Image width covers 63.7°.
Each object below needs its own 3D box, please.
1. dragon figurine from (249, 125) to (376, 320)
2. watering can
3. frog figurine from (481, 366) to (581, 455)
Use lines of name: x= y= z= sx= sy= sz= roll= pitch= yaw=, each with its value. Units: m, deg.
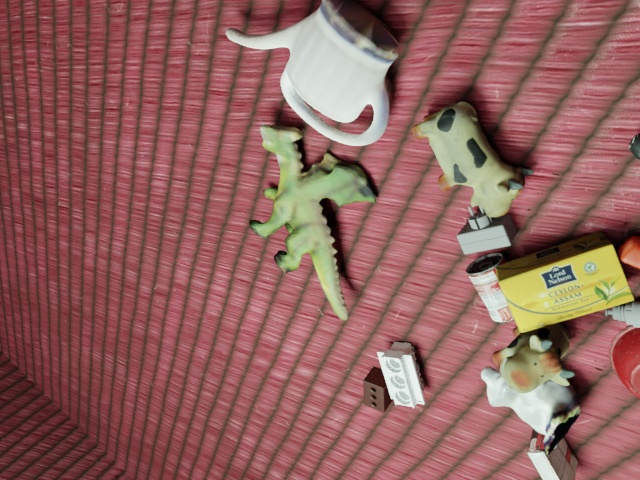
dragon figurine: x=0.003 y=-0.051 z=1.015 sx=0.239 sy=0.410 sz=0.124 roll=-38 pitch=1 yaw=34
watering can: x=-0.008 y=-0.313 z=0.866 sx=0.106 sy=0.349 sz=0.220 roll=-39 pitch=-10 yaw=-49
frog figurine: x=0.375 y=0.278 z=0.928 sx=0.162 sy=0.123 sz=0.135 roll=44 pitch=-6 yaw=43
